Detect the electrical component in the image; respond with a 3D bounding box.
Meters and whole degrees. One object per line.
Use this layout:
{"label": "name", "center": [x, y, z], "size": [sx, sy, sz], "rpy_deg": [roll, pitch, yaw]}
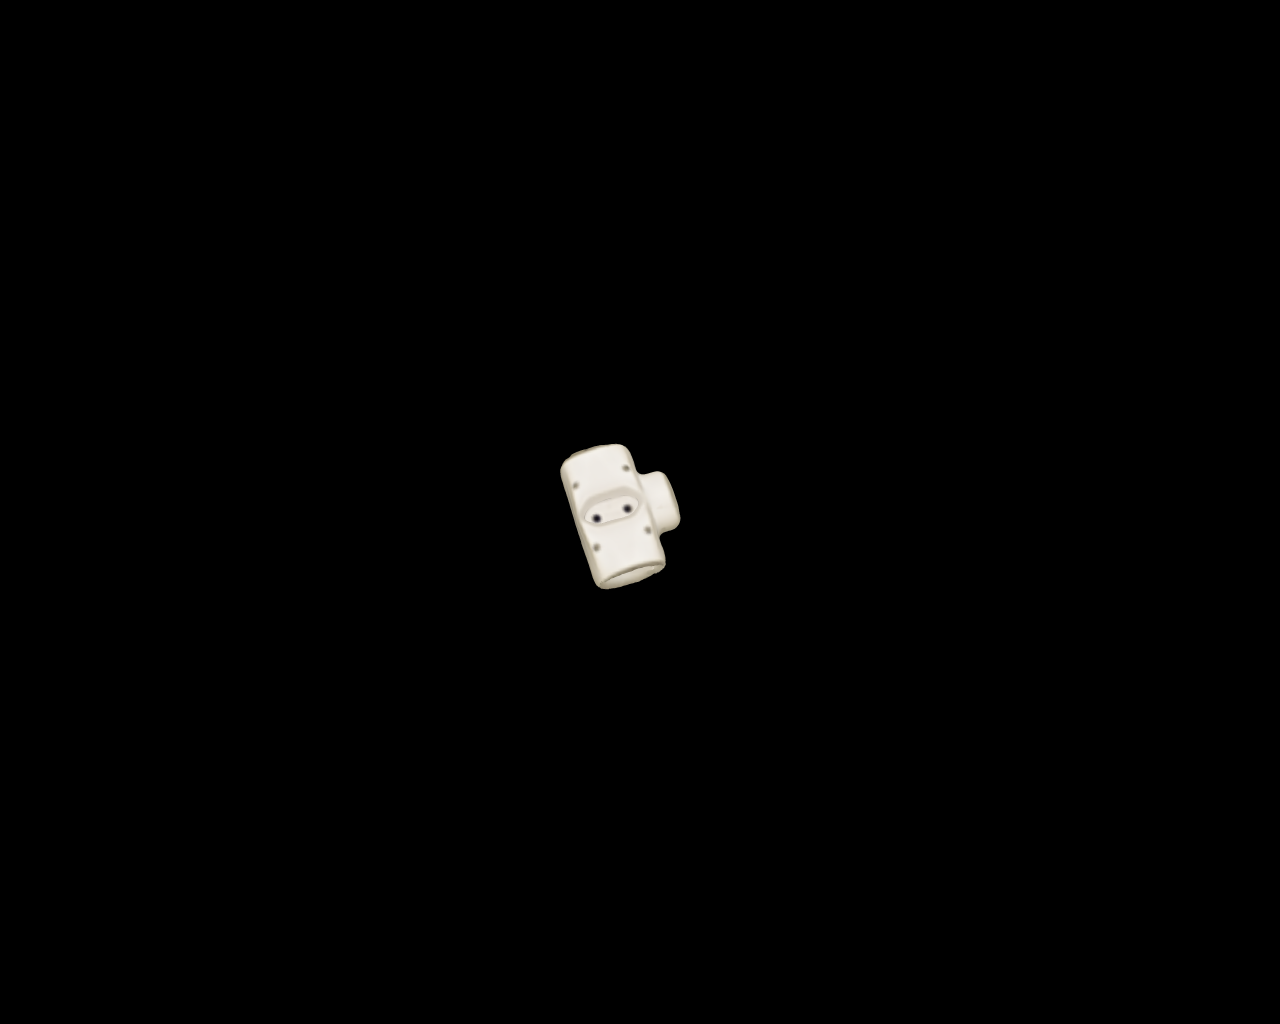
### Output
{"label": "electrical component", "center": [0.001, -0.003, 0.650], "size": [0.079, 0.077, 0.043], "rpy_deg": [-17, -15, -5]}
